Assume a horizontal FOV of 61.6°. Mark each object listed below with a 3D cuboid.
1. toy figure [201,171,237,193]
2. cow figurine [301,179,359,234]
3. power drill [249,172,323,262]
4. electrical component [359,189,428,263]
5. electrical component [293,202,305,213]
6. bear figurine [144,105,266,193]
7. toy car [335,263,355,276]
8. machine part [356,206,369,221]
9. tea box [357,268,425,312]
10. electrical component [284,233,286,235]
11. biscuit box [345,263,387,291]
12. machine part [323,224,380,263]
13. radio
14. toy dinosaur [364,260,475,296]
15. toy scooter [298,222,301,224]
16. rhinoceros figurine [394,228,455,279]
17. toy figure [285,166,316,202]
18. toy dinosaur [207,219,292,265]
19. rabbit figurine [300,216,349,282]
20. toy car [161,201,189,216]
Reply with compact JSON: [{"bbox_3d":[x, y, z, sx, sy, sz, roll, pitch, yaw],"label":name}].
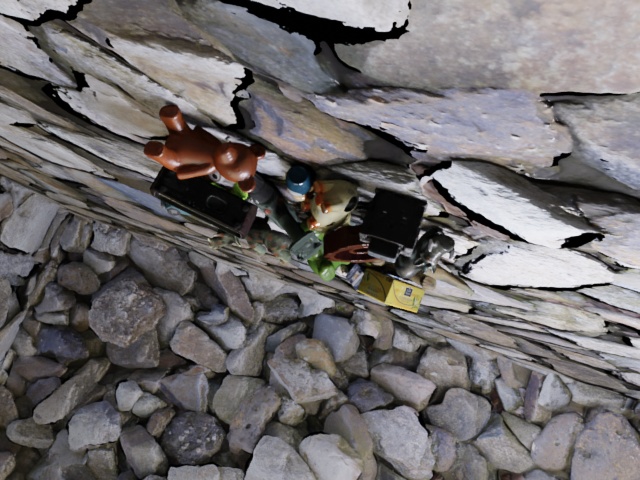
[{"bbox_3d":[-0.232,-0.165,1.176,0.082,0.089,0.180,25,176,-43],"label":"toy figure"},{"bbox_3d":[0.029,-0.069,1.152,0.127,0.085,0.195,-11,163,-20],"label":"cow figurine"},{"bbox_3d":[-0.091,-0.053,1.276,0.207,0.086,0.231,44,177,29],"label":"power drill"},{"bbox_3d":[0.143,-0.025,1.076,0.115,0.134,0.058,16,166,13],"label":"electrical component"},{"bbox_3d":[-0.013,-0.082,1.280,0.102,0.045,0.078,9,163,44],"label":"electrical component"},{"bbox_3d":[-0.215,-0.168,1.037,0.196,0.120,0.131,14,164,17],"label":"bear figurine"},{"bbox_3d":[0.107,0.070,1.589,0.074,0.056,0.201,23,-157,38],"label":"toy car"},{"bbox_3d":[0.142,-0.041,1.241,0.084,0.039,0.138,6,162,30],"label":"machine part"},{"bbox_3d":[0.187,0.131,1.397,0.098,0.068,0.169,23,-179,42],"label":"tea box"},{"bbox_3d":[-0.110,-0.049,1.575,0.094,0.021,0.063,49,166,32],"label":"electrical component"},{"bbox_3d":[0.165,0.095,1.544,0.202,0.062,0.059,-7,-129,-49],"label":"biscuit box"},{"bbox_3d":[0.095,0.007,1.195,0.179,0.056,0.179,-4,167,-1],"label":"machine part"},{"bbox_3d":[-0.251,-0.083,1.173,0.229,0.073,0.131,25,172,-10],"label":"radio"},{"bbox_3d":[0.241,0.063,1.419,0.471,0.105,0.198,26,176,-12],"label":"toy dinosaur"},{"bbox_3d":[0.015,0.005,1.572,0.135,0.075,0.183,10,160,35],"label":"toy scooter"},{"bbox_3d":[0.233,0.029,1.225,0.073,0.112,0.190,27,147,-15],"label":"rhinoceros figurine"},{"bbox_3d":[-0.043,-0.116,1.155,0.064,0.058,0.154,57,176,11],"label":"toy figure"},{"bbox_3d":[-0.162,-0.011,1.698,0.405,0.131,0.192,7,165,24],"label":"toy dinosaur"},{"bbox_3d":[-0.003,-0.004,1.434,0.159,0.121,0.170,39,159,48],"label":"rabbit figurine"},{"bbox_3d":[-0.364,-0.126,1.518,0.162,0.109,0.103,13,152,-13],"label":"toy car"}]
